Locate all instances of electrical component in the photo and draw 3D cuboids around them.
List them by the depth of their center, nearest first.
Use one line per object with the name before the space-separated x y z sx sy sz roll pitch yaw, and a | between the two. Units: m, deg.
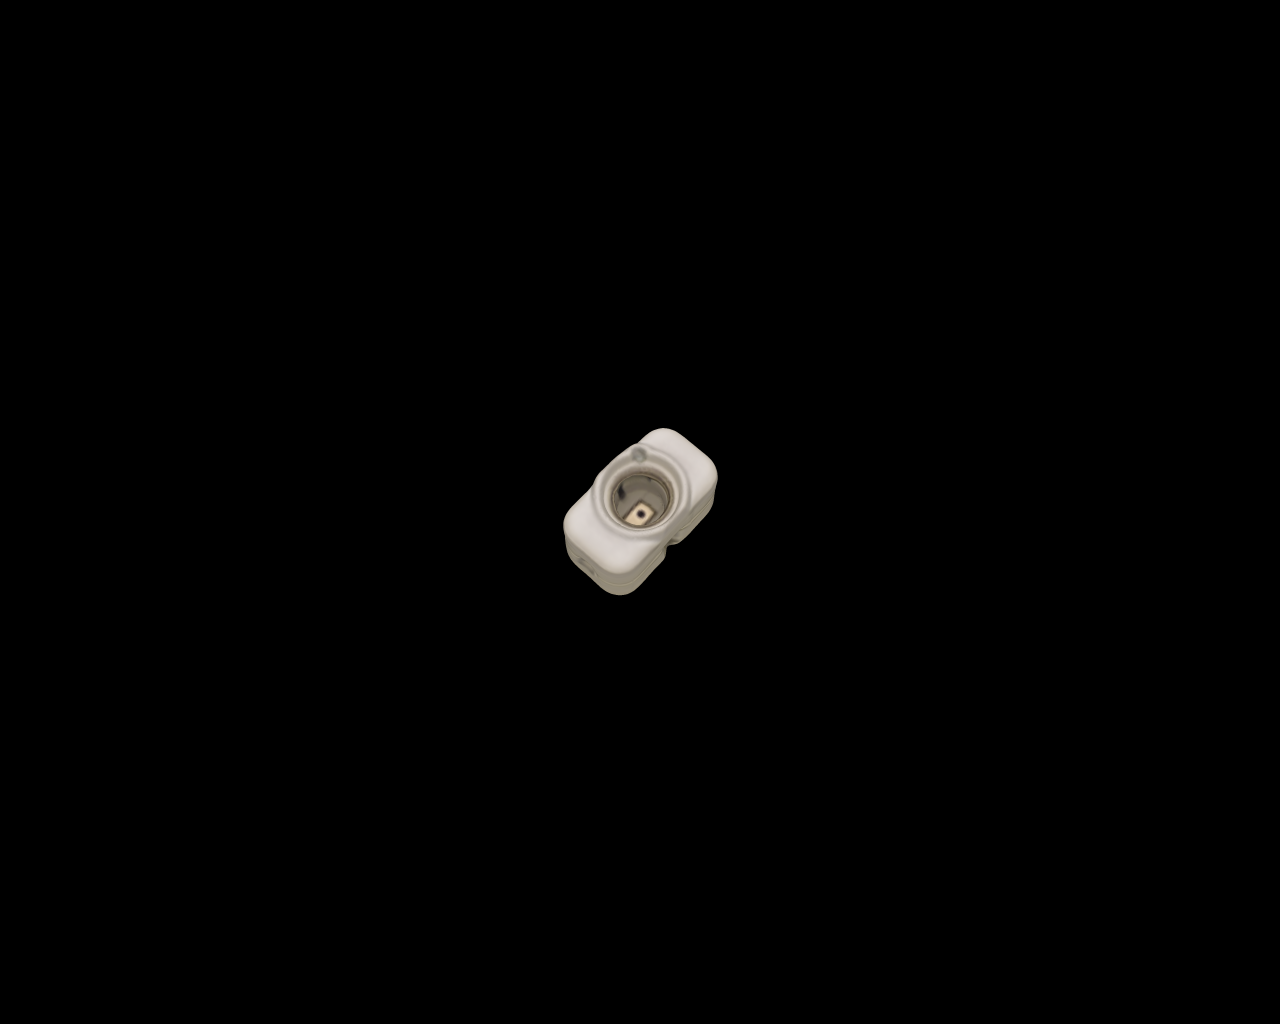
electrical component | 0.001 -0.003 0.650 0.054 0.095 0.059 41 -15 14
